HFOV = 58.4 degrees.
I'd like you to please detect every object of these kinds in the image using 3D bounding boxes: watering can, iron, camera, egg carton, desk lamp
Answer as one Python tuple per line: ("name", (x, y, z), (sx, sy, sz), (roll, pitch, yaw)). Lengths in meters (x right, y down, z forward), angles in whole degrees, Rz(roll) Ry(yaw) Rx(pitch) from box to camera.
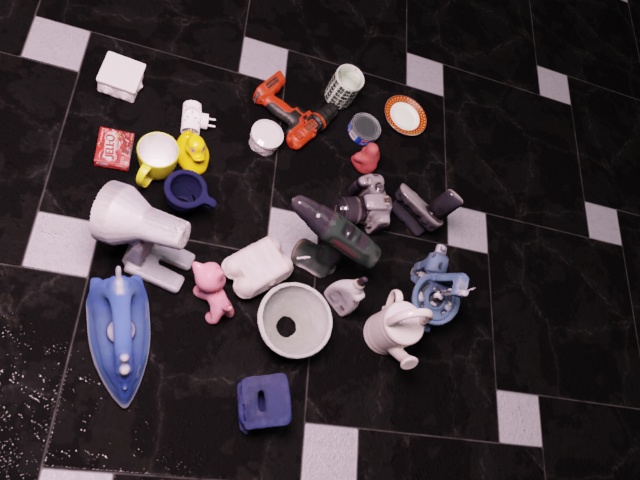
("watering can", (0.182, 0.194, 1.262), (0.101, 0.193, 0.173), (-19, 76, -27))
("iron", (-0.373, 0.179, 1.079), (0.119, 0.141, 0.258), (-4, 70, -23))
("camera", (0.100, -0.092, 1.403), (0.137, 0.100, 0.143), (-2, 70, -22))
("egg carton", (-0.136, 0.061, 1.264), (0.151, 0.069, 0.107), (-31, 82, -29))
("desk lamp", (-0.341, -0.008, 1.129), (0.203, 0.213, 0.118), (25, 62, -10))

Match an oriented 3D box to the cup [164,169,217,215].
("cup", (-0.285, -0.089, 1.253), (0.118, 0.094, 0.092), (26, 62, -9))

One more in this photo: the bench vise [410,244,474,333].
("bench vise", (0.271, 0.096, 1.324), (0.122, 0.219, 0.207), (2, 68, -20))

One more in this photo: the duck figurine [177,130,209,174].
("duck figurine", (-0.288, -0.211, 1.308), (0.078, 0.086, 0.104), (-13, 74, -25))

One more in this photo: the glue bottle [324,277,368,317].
("glue bottle", (0.067, 0.114, 1.262), (0.037, 0.173, 0.078), (-33, 83, -29))

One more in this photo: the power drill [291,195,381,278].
("power drill", (0.012, 0.005, 1.266), (0.230, 0.208, 0.076), (28, 61, -8))

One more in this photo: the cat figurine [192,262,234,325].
("cat figurine", (-0.218, 0.101, 1.187), (0.067, 0.117, 0.128), (-26, 80, -28))

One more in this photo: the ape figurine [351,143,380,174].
("ape figurine", (0.124, -0.217, 1.469), (0.078, 0.092, 0.076), (-2, 69, -22))

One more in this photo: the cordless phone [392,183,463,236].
("cordless phone", (0.270, -0.102, 1.425), (0.147, 0.184, 0.094), (41, 60, -1))

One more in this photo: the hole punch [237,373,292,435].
("hole punch", (-0.113, 0.328, 1.149), (0.101, 0.091, 0.108), (0, 69, -21))

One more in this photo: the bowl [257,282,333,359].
("bowl", (-0.061, 0.180, 1.241), (0.168, 0.074, 0.167), (8, 66, -18))
